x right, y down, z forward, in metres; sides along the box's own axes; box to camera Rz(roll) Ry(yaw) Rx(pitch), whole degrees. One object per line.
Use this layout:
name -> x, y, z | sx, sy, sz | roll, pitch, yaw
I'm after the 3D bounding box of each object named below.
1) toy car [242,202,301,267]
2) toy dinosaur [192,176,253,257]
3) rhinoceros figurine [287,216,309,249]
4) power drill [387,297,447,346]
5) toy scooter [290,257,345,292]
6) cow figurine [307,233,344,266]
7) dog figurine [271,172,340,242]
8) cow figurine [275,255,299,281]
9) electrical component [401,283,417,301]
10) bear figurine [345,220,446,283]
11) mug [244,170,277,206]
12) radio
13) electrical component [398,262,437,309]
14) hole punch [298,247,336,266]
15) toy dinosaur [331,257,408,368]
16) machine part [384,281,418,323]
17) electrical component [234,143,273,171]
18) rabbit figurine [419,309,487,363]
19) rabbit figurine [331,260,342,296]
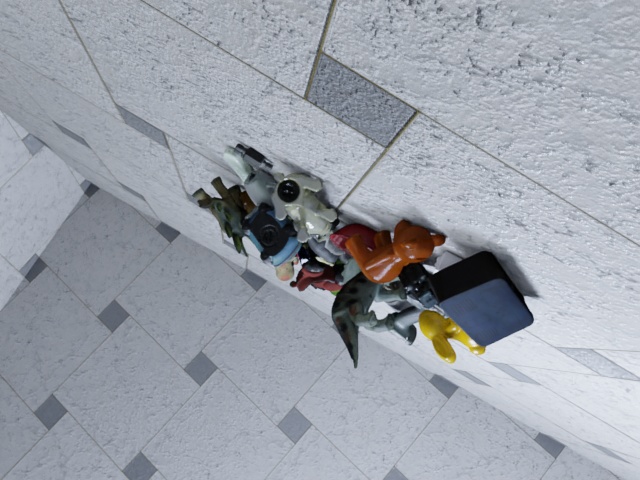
toy car -> -0.103, -0.009, 1.265 | 0.162, 0.109, 0.103 | 45, -171, 25
toy dinosaur -> -0.234, -0.053, 1.510 | 0.198, 0.105, 0.471 | 59, -173, 10
rhinoceros figurine -> -0.071, -0.049, 1.458 | 0.112, 0.073, 0.190 | 36, 173, 26
power drill -> 0.297, 0.220, 1.495 | 0.232, 0.086, 0.207 | 36, 142, -7
toy scooter -> -0.005, 0.107, 1.501 | 0.135, 0.075, 0.183 | -35, 143, 29
cow figurine -> -0.005, -0.005, 1.400 | 0.167, 0.098, 0.068 | 36, 170, -32
dog figurine -> -0.035, -0.079, 1.218 | 0.172, 0.121, 0.190 | 64, -176, -1
cow figurine -> -0.107, 0.031, 1.602 | 0.086, 0.195, 0.127 | -9, 152, 6
electrical component -> 0.257, 0.120, 1.351 | 0.119, 0.048, 0.075 | 33, 140, -20
bear figurine -> 0.154, 0.007, 1.107 | 0.195, 0.120, 0.132 | -54, 52, 53
mug -> -0.126, -0.116, 1.294 | 0.110, 0.081, 0.107 | 6, 148, 49
radio -> 0.324, 0.120, 1.060 | 0.229, 0.131, 0.073 | 40, -153, -43
electrical component -> 0.221, 0.090, 1.226 | 0.114, 0.058, 0.134 | 40, -164, -41
hole punch -> -0.028, 0.049, 1.580 | 0.115, 0.092, 0.142 | 34, -154, -29
toy dinosaur -> 0.099, 0.156, 1.355 | 0.192, 0.405, 0.131 | -8, 118, 39
machine part -> 0.253, 0.189, 1.626 | 0.079, 0.079, 0.243 | 18, 164, 43
electrical component -> -0.150, -0.182, 1.207 | 0.094, 0.021, 0.063 | 31, 168, -9
rabbit figurine -> 0.332, 0.227, 1.351 | 0.173, 0.162, 0.121 | 5, 165, 23
rabbit figurine -> 0.094, 0.127, 1.666 | 0.159, 0.121, 0.170 | 11, 156, -13
